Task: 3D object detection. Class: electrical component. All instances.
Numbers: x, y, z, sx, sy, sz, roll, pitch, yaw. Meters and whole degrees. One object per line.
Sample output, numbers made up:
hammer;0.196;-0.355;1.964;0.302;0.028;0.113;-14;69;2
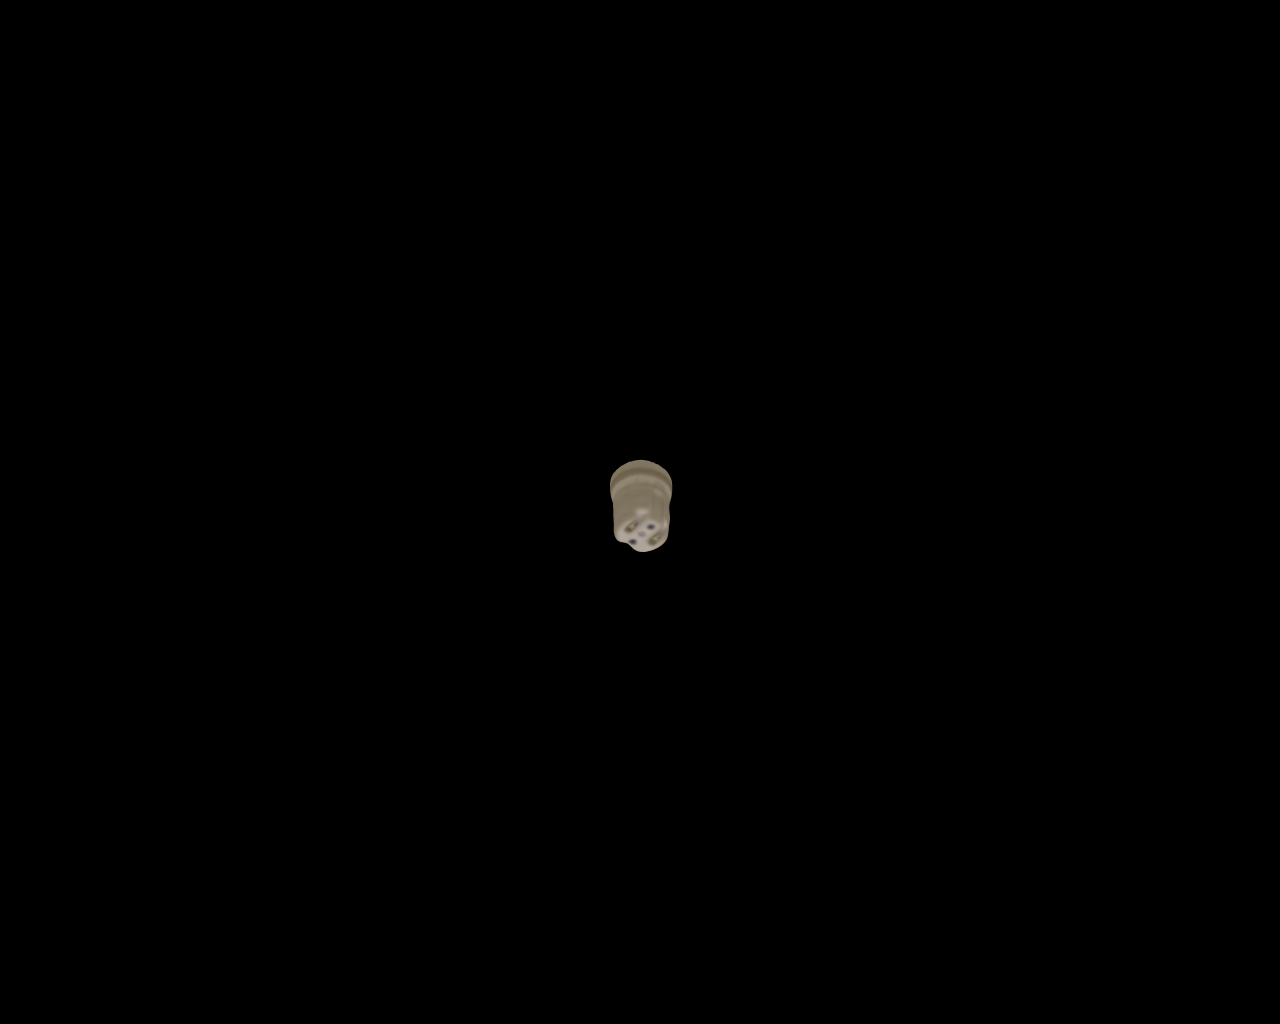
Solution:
electrical component;0.001;-0.003;0.650;0.040;0.046;0.040;0;-42;0
